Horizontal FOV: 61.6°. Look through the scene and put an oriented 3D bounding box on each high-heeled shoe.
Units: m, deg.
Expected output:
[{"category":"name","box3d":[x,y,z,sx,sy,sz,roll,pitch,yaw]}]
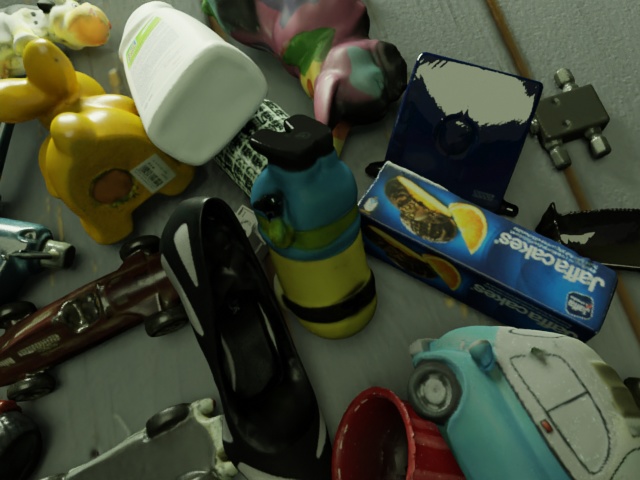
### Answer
[{"category":"high-heeled shoe","box3d":[-0.036,0.086,0.384,0.086,0.145,0.249,-30,76,-35]}]

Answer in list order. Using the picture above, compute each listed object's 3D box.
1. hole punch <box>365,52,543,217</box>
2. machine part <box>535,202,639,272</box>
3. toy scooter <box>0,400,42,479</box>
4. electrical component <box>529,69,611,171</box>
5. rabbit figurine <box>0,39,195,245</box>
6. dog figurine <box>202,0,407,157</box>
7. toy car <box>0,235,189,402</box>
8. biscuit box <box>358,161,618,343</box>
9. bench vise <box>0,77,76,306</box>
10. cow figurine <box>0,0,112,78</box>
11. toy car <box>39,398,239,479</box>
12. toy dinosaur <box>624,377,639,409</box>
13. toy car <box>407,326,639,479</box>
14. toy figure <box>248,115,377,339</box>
[{"category":"hole punch","box3d":[0.120,-0.089,0.465,0.142,0.092,0.115,19,80,11]},{"category":"machine part","box3d":[0.252,0.004,0.441,0.139,0.039,0.084,7,78,9]},{"category":"toy scooter","box3d":[-0.320,0.210,0.439,0.135,0.075,0.184,15,80,14]},{"category":"electrical component","box3d":[0.223,-0.111,0.490,0.063,0.021,0.094,-16,71,3]},{"category":"rabbit figurine","box3d":[-0.226,-0.101,0.499,0.122,0.162,0.173,-42,53,6]},{"category":"dog figurine","box3d":[-0.020,-0.182,0.506,0.192,0.108,0.219,-6,74,5]},{"category":"toy car","box3d":[-0.210,0.069,0.476,0.202,0.053,0.089,-25,73,2]},{"category":"biscuit box","box3d":[0.125,0.014,0.435,0.203,0.062,0.059,27,65,15]},{"category":"bench vise","box3d":[-0.330,-0.057,0.505,0.224,0.128,0.240,8,78,8]},{"category":"cow figurine","box3d":[-0.311,-0.221,0.583,0.167,0.068,0.098,-24,64,-1]},{"category":"toy car","box3d":[-0.157,0.199,0.428,0.202,0.056,0.073,-29,64,-3]},{"category":"toy dinosaur","box3d":[0.256,0.252,0.329,0.198,0.105,0.472,-42,62,2]},{"category":"toy car","box3d":[0.132,0.109,0.321,0.103,0.109,0.162,-46,47,23]},{"category":"toy figure","box3d":[-0.004,0.001,0.408,0.082,0.179,0.089,-18,40,-12]}]
